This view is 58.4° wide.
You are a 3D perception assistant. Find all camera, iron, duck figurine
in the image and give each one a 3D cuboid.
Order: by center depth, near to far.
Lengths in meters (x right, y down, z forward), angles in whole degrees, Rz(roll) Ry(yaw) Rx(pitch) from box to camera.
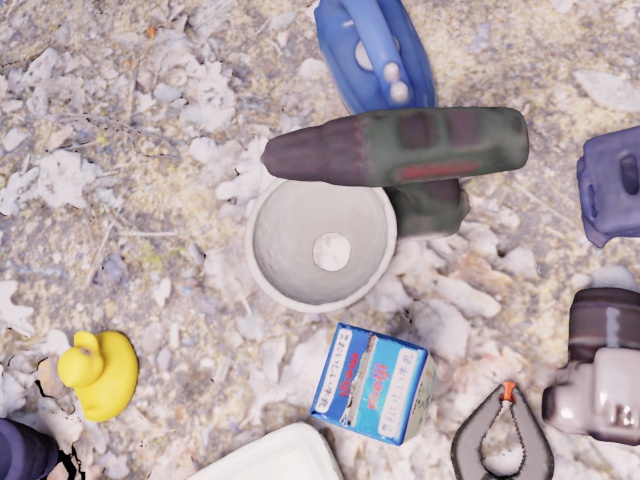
[{"bbox_3d":[0.280,0.114,0.516,0.143,0.101,0.137,3,74,15],"label":"camera"},{"bbox_3d":[0.068,-0.206,0.643,0.118,0.142,0.258,-23,69,6],"label":"iron"},{"bbox_3d":[-0.259,0.151,0.647,0.077,0.086,0.104,-8,72,12],"label":"duck figurine"}]

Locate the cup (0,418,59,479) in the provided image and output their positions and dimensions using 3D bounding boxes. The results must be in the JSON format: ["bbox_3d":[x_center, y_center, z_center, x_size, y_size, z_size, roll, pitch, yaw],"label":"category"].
[{"bbox_3d":[-0.338,0.256,0.630,0.091,0.095,0.118,-6,72,13],"label":"cup"}]

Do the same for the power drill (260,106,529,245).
[{"bbox_3d":[0.080,-0.061,0.561,0.229,0.209,0.075,-10,71,11],"label":"power drill"}]

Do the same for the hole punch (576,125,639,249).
[{"bbox_3d":[0.310,-0.056,0.565,0.101,0.091,0.108,-4,73,13],"label":"hole punch"}]

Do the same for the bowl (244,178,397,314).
[{"bbox_3d":[0.006,0.002,0.632,0.167,0.075,0.167,-4,73,13],"label":"bowl"}]
